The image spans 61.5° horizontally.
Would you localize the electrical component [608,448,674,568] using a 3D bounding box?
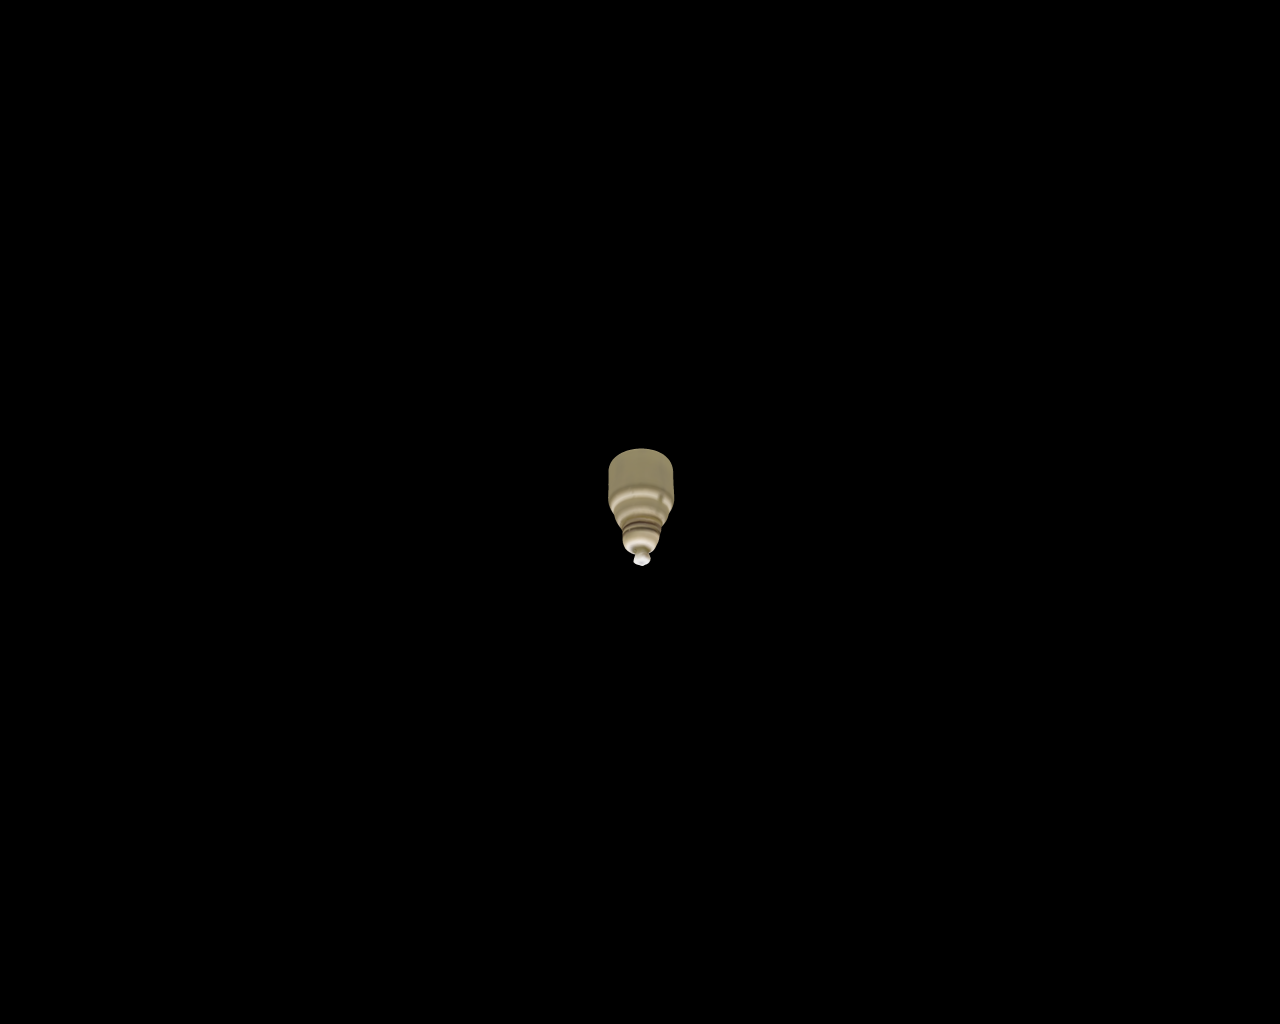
[{"bbox_3d":[0.001,-0.003,0.650,0.040,0.078,0.040,0,-34,0],"label":"electrical component"}]
